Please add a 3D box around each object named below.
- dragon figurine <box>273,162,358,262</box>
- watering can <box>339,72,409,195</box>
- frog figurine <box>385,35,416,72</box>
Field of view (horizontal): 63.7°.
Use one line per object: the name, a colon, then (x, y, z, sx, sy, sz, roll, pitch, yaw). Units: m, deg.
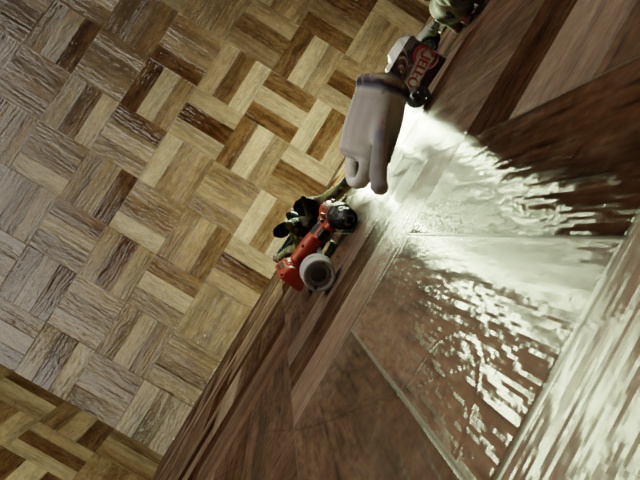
dragon figurine: (0.004, -0.066, 1.305, 0.405, 0.122, 0.246, -47, 0, 22)
watering can: (0.101, -0.196, 0.938, 0.351, 0.104, 0.222, -117, 41, -75)
frog figurine: (0.240, -0.506, 1.469, 0.136, 0.122, 0.162, -25, 17, 47)
